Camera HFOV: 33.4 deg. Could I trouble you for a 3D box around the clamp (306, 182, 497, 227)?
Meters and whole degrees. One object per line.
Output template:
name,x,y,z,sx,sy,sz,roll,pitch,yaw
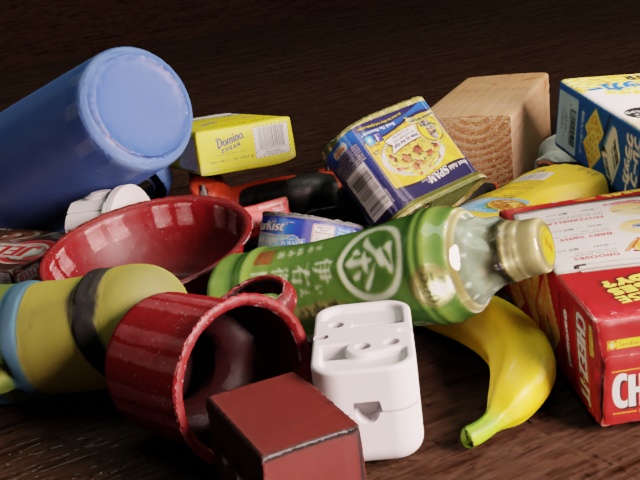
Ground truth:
clamp,0.069,-0.027,0.914,0.171,0.039,0.120,-1,-4,-25

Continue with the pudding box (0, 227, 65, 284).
pudding box,-0.273,0.021,0.920,0.114,0.039,0.089,2,20,29

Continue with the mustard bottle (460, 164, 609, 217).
mustard bottle,0.131,-0.008,0.811,0.191,0.058,0.096,-22,12,-39

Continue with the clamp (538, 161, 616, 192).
clamp,0.283,-0.041,0.897,0.164,0.036,0.210,-19,24,-37

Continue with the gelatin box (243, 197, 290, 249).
gelatin box,-0.070,-0.009,0.901,0.073,0.030,0.089,-15,-4,-21

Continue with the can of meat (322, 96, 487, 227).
can of meat,0.064,-0.055,0.822,0.101,0.084,0.058,-25,-16,-37

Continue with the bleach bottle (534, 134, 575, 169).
bleach bottle,0.288,-0.104,1.059,0.250,0.068,0.103,-25,25,-39

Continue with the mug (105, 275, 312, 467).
mug,-0.059,0.063,0.595,0.082,0.093,0.117,5,50,48

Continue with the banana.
banana,0.098,0.061,0.640,0.069,0.037,0.198,-6,17,-3

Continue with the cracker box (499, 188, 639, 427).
cracker box,0.213,0.028,0.645,0.164,0.072,0.214,-9,18,-1

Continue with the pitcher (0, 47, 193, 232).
pitcher,-0.212,-0.082,0.972,0.149,0.145,0.243,-24,4,-41

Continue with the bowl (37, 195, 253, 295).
bowl,-0.124,0.025,0.798,0.162,0.055,0.162,-9,26,4

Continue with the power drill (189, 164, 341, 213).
power drill,-0.031,-0.053,1.031,0.187,0.057,0.184,-9,14,-3

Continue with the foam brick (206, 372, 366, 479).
foam brick,-0.017,0.106,0.519,0.051,0.053,0.078,-15,18,-22

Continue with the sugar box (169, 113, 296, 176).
sugar box,-0.099,-0.095,1.023,0.093,0.048,0.176,-12,14,-21

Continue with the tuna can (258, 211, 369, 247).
tuna can,-0.005,0.001,0.831,0.086,0.034,0.086,9,-4,0

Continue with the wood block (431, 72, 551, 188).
wood block,0.164,-0.099,1.042,0.090,0.091,0.205,0,19,22
